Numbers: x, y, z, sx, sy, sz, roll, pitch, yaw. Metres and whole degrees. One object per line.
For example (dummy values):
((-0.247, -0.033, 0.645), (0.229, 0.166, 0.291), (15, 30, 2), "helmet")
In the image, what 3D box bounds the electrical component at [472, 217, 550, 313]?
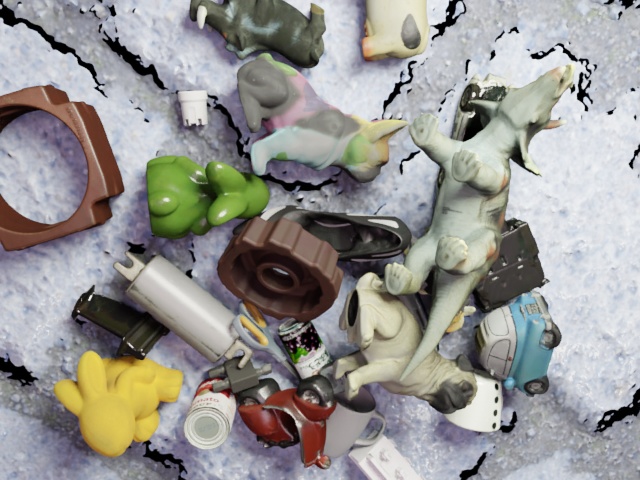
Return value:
((0.266, 0.027, 0.810), (0.115, 0.058, 0.134), (-27, 100, 1), "electrical component")

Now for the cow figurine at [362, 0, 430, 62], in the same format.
((0.114, -0.345, 0.726), (0.127, 0.085, 0.194), (-2, 98, 4), "cow figurine")

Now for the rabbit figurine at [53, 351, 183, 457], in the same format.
((-0.289, 0.229, 0.767), (0.122, 0.173, 0.162), (-44, 103, 9), "rabbit figurine")

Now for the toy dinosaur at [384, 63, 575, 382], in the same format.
((0.189, -0.026, 0.682), (0.192, 0.131, 0.404), (4, 106, -42), "toy dinosaur")

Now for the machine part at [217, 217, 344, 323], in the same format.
((-0.054, 0.043, 0.757), (0.179, 0.056, 0.179), (13, 139, 12), "machine part")

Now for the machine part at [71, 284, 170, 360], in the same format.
((-0.303, 0.122, 0.802), (0.139, 0.084, 0.039), (29, 130, 5), "machine part")

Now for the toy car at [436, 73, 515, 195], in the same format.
((0.225, -0.139, 0.780), (0.073, 0.056, 0.201), (15, 97, -5), "toy car")

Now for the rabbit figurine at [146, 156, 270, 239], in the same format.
((-0.150, -0.067, 0.744), (0.170, 0.159, 0.121), (-6, 91, -17), "rabbit figurine")

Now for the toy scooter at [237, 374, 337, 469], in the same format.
((-0.043, 0.273, 0.799), (0.184, 0.075, 0.135), (-15, 92, 37), "toy scooter")

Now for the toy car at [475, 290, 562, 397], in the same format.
((0.283, 0.153, 0.790), (0.103, 0.109, 0.161), (-1, 129, 3), "toy car")

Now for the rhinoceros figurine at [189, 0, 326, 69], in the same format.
((-0.082, -0.298, 0.737), (0.190, 0.073, 0.112), (19, 110, -7), "rhinoceros figurine")

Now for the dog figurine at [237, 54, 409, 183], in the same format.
((0.006, -0.167, 0.743), (0.219, 0.108, 0.191), (-10, 101, -5), "dog figurine")

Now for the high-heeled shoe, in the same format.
((-0.002, -0.002, 0.750), (0.249, 0.145, 0.086), (-4, 99, -3), "high-heeled shoe")

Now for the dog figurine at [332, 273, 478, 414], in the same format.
((0.127, 0.140, 0.726), (0.191, 0.121, 0.172), (7, 106, -12), "dog figurine")

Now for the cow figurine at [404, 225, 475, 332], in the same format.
((0.184, 0.066, 0.793), (0.068, 0.098, 0.167), (-22, 99, -3), "cow figurine")

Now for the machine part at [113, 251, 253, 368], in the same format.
((-0.198, 0.101, 0.796), (0.243, 0.079, 0.079), (40, 96, -7), "machine part")

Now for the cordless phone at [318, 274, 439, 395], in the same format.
((0.070, 0.139, 0.799), (0.184, 0.089, 0.146), (-24, 100, -3), "cordless phone")

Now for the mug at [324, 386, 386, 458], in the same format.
((0.041, 0.286, 0.840), (0.109, 0.081, 0.107), (22, 110, -6), "mug")

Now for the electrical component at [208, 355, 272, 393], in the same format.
((-0.122, 0.202, 0.823), (0.094, 0.063, 0.021), (-16, 117, -14), "electrical component")

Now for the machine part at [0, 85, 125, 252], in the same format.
((-0.395, -0.099, 0.749), (0.201, 0.087, 0.201), (-18, 99, 1), "machine part")
